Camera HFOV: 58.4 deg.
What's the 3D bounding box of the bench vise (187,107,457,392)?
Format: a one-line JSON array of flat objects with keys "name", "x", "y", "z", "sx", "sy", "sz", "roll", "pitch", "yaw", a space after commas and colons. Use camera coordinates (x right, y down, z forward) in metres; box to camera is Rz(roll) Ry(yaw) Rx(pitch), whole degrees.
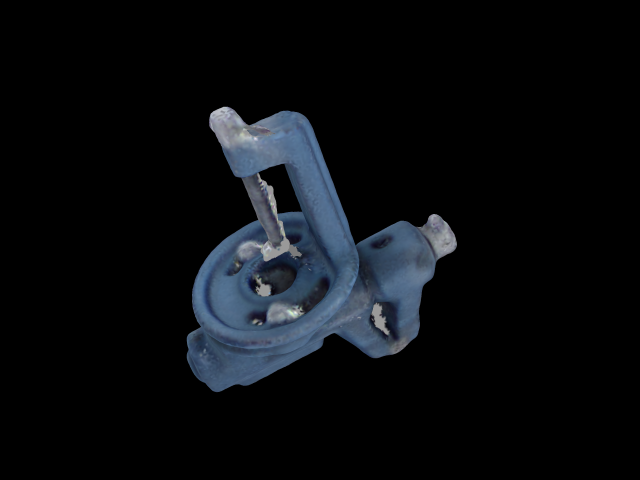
[{"name": "bench vise", "x": -0.004, "y": -0.004, "z": 0.407, "sx": 0.208, "sy": 0.220, "sz": 0.121, "roll": -27, "pitch": 45, "yaw": -31}]
